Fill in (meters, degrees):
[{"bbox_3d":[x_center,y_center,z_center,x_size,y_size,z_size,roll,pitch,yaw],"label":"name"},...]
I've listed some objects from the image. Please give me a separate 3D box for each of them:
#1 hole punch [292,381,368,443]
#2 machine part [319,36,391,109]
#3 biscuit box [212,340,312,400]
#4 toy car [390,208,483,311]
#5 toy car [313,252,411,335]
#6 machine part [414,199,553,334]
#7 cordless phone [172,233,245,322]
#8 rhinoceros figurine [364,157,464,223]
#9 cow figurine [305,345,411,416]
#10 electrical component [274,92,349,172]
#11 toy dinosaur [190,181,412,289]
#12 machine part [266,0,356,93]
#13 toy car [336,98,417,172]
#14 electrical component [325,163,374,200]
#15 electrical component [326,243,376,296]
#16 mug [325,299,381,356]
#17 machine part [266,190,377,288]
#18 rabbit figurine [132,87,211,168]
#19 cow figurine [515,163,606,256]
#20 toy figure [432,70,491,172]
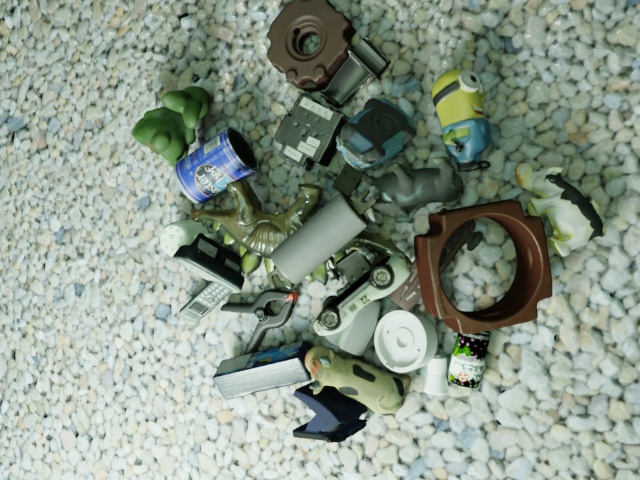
[{"bbox_3d":[0.019,0.313,0.994,0.116,0.142,0.092,-3,85,32],"label":"hole punch"},{"bbox_3d":[0.063,-0.308,1.015,0.084,0.039,0.139,44,107,-12],"label":"machine part"},{"bbox_3d":[-0.108,0.257,1.064,0.203,0.059,0.062,-17,112,20],"label":"biscuit box"},{"bbox_3d":[0.200,0.034,0.945,0.089,0.053,0.202,39,86,10],"label":"toy car"},{"bbox_3d":[0.069,0.093,0.914,0.202,0.073,0.056,-41,95,14],"label":"toy car"},{"bbox_3d":[0.264,0.042,0.883,0.201,0.087,0.201,-11,95,-6],"label":"machine part"},{"bbox_3d":[-0.255,0.088,1.099,0.146,0.089,0.184,34,120,-25],"label":"cordless phone"},{"bbox_3d":[0.162,-0.088,0.974,0.190,0.073,0.112,-14,94,19],"label":"rhinoceros figurine"},{"bbox_3d":[0.060,0.253,0.977,0.195,0.127,0.085,24,95,16],"label":"cow figurine"},{"bbox_3d":[-0.020,-0.204,1.044,0.115,0.058,0.134,33,101,19],"label":"electrical component"},{"bbox_3d":[-0.041,-0.012,1.032,0.472,0.105,0.198,6,99,15],"label":"toy dinosaur"},{"bbox_3d":[-0.020,-0.384,1.045,0.180,0.056,0.179,-1,88,20],"label":"machine part"},{"bbox_3d":[0.094,-0.175,0.974,0.109,0.162,0.103,40,147,9],"label":"toy car"},{"bbox_3d":[0.057,-0.118,1.034,0.094,0.021,0.063,35,101,18],"label":"electrical component"},{"bbox_3d":[0.058,0.051,0.962,0.102,0.045,0.078,-30,97,11],"label":"electrical component"},{"bbox_3d":[0.057,0.144,0.998,0.109,0.081,0.107,27,92,-14],"label":"mug"},{"bbox_3d":[-0.002,-0.003,0.940,0.243,0.079,0.079,-40,77,14],"label":"machine part"},{"bbox_3d":[-0.294,-0.254,1.100,0.121,0.159,0.170,38,80,-10],"label":"rabbit figurine"},{"bbox_3d":[0.394,-0.065,0.885,0.098,0.068,0.167,-28,84,12],"label":"cow figurine"},{"bbox_3d":[0.246,-0.207,0.934,0.089,0.082,0.180,-7,90,18],"label":"toy figure"}]
